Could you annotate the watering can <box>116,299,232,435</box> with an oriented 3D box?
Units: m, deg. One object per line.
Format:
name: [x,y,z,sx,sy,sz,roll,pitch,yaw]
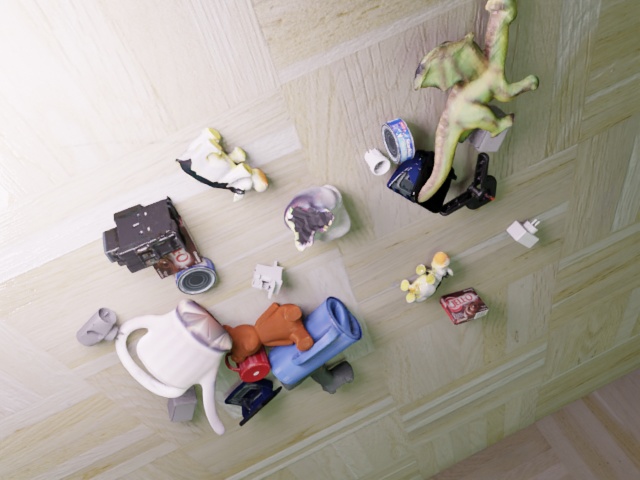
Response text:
watering can: [-0.284,0.277,1.154,0.223,0.105,0.345,-44,105,9]

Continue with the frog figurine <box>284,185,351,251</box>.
frog figurine: [0.003,-0.054,1.078,0.161,0.123,0.135,-29,146,-61]

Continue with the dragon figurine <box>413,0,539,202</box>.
dragon figurine: [0.254,-0.271,0.962,0.240,0.124,0.408,27,101,-38]
